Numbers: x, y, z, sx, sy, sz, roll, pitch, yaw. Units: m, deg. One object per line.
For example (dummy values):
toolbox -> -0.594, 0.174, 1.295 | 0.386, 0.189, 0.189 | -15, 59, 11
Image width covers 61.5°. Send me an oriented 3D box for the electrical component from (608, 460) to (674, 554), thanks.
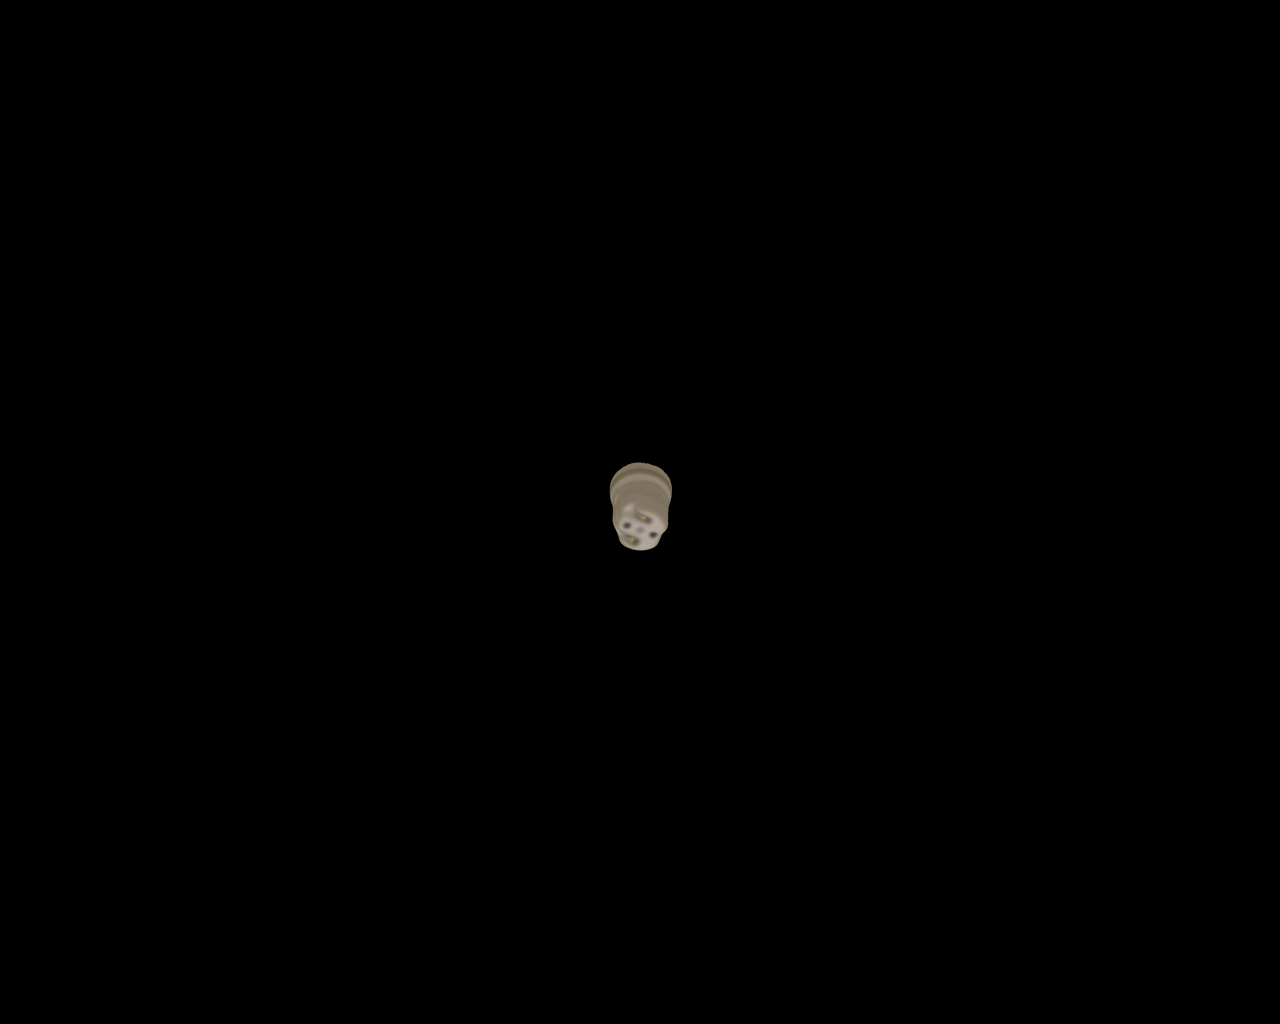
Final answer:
electrical component -> 0.001, -0.003, 0.650 | 0.040, 0.040, 0.046 | 0, 39, 0
